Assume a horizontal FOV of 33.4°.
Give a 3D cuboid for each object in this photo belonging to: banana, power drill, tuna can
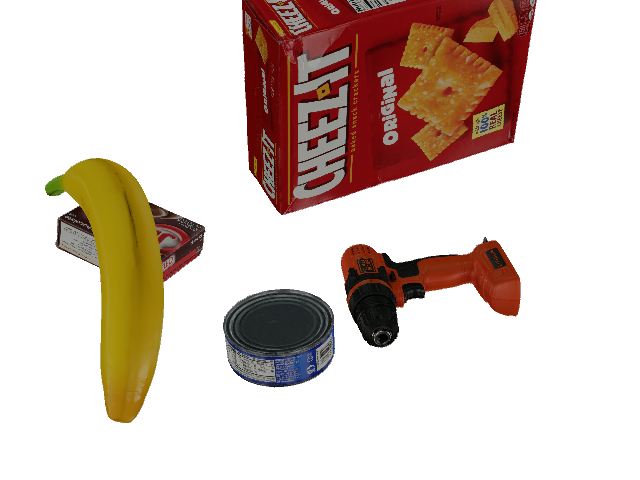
[{"bbox_3d":[-0.122,0.012,0.636,0.037,0.198,0.070,10,-50,-34],"label":"banana"},{"bbox_3d":[0.121,0.054,1.179,0.187,0.057,0.184,-3,28,-5],"label":"power drill"},{"bbox_3d":[-0.031,0.075,0.828,0.086,0.034,0.086,-3,31,1],"label":"tuna can"}]

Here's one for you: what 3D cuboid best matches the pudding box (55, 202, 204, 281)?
[{"bbox_3d":[-0.181,-0.003,1.021,0.114,0.039,0.089,21,29,17],"label":"pudding box"}]

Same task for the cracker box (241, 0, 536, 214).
[{"bbox_3d":[0.053,-0.124,0.807,0.213,0.164,0.072,-19,48,-19],"label":"cracker box"}]
